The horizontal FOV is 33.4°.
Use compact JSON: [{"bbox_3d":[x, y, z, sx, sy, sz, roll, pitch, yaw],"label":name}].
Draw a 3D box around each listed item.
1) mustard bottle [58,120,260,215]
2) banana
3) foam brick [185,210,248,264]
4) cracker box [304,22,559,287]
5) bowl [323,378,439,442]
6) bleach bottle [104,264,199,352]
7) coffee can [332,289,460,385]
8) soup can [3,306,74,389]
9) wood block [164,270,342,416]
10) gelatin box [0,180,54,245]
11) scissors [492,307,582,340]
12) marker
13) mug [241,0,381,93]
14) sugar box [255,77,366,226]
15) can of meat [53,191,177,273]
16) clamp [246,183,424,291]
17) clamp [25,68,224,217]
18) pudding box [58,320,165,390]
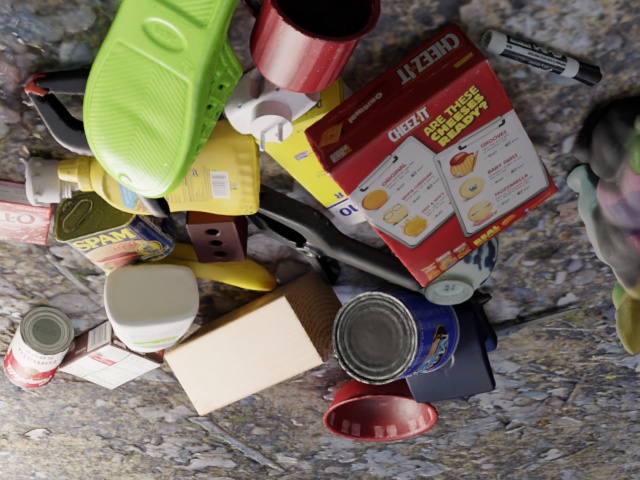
[{"bbox_3d":[-0.155,-0.068,1.025,0.191,0.058,0.096,-1,134,0],"label":"mustard bottle"},{"bbox_3d":[-0.141,0.028,1.203,0.197,0.037,0.070,7,164,-10],"label":"banana"},{"bbox_3d":[-0.107,-0.017,1.115,0.053,0.051,0.078,-4,147,5],"label":"foam brick"},{"bbox_3d":[0.107,-0.071,0.975,0.164,0.072,0.213,-36,139,7],"label":"cracker box"},{"bbox_3d":[0.084,0.228,1.499,0.162,0.055,0.162,-1,148,-1],"label":"bowl"},{"bbox_3d":[-0.200,0.090,1.231,0.102,0.068,0.251,-4,165,-14],"label":"bleach bottle"},{"bbox_3d":[0.089,0.107,1.219,0.103,0.103,0.140,-18,171,25],"label":"coffee can"},{"bbox_3d":[-0.350,0.134,1.329,0.068,0.068,0.102,13,144,-21],"label":"soup can"},{"bbox_3d":[-0.072,0.123,1.270,0.206,0.090,0.091,-28,96,35],"label":"wood block"},{"bbox_3d":[-0.324,-0.030,1.108,0.089,0.030,0.073,8,146,-15],"label":"gelatin box"},{"bbox_3d":[0.223,0.109,1.355,0.096,0.016,0.202,25,139,-34],"label":"scissors"},{"bbox_3d":[0.196,-0.158,0.934,0.121,0.020,0.020,13,145,-22],"label":"marker"},{"bbox_3d":[-0.018,-0.177,0.847,0.117,0.093,0.082,35,148,1],"label":"mug"},{"bbox_3d":[0.022,-0.080,1.027,0.093,0.048,0.176,-19,142,25],"label":"sugar box"},{"bbox_3d":[-0.212,-0.013,1.116,0.102,0.057,0.083,-14,148,20],"label":"can of meat"},{"bbox_3d":[-0.007,0.001,1.138,0.209,0.036,0.165,31,161,-25],"label":"clamp"},{"bbox_3d":[-0.175,-0.109,0.956,0.171,0.039,0.120,35,101,-18],"label":"clamp"},{"bbox_3d":[-0.270,0.150,1.384,0.114,0.039,0.089,-26,140,36],"label":"pudding box"}]
